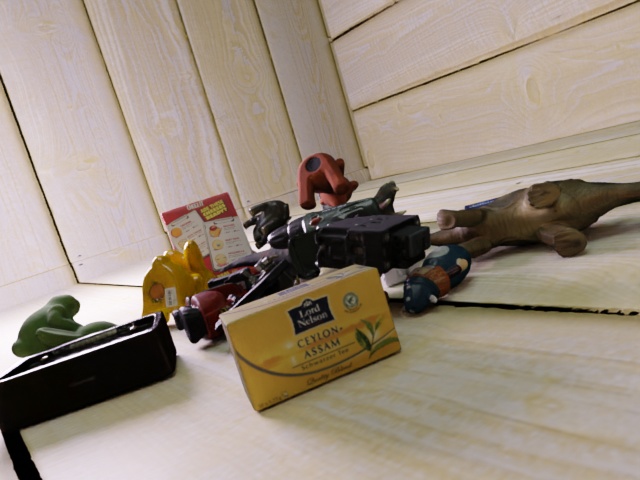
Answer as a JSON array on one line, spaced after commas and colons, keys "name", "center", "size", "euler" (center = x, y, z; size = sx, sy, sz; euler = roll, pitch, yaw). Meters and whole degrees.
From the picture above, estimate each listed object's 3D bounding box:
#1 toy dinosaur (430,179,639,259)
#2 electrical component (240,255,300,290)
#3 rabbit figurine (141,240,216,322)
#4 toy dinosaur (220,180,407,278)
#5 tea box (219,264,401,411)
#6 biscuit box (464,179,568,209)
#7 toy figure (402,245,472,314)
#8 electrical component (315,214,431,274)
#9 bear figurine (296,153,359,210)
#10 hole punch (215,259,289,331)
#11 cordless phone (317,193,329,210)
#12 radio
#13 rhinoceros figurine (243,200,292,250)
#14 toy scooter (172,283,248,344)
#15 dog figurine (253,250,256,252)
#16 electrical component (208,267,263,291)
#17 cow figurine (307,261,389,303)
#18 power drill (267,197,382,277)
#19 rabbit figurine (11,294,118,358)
[{"name": "toy dinosaur", "center": [0.344, -0.043, 0.808], "size": [0.472, 0.105, 0.198], "euler": [-7, 8, 28]}, {"name": "electrical component", "center": [-0.080, 0.071, 0.941], "size": [0.078, 0.102, 0.045], "euler": [-42, 5, 2]}, {"name": "rabbit figurine", "center": [-0.273, 0.090, 1.085], "size": [0.122, 0.162, 0.173], "euler": [-23, -15, 27]}, {"name": "toy dinosaur", "center": [0.002, 0.014, 1.109], "size": [0.405, 0.131, 0.192], "euler": [-25, 9, -15]}, {"name": "tea box", "center": [-0.010, 0.098, 0.575], "size": [0.170, 0.098, 0.068], "euler": [-21, 8, -14]}, {"name": "biscuit box", "center": [0.372, -0.057, 0.987], "size": [0.203, 0.059, 0.063], "euler": [-15, 8, 15]}, {"name": "toy figure", "center": [0.153, 0.051, 0.723], "size": [0.154, 0.058, 0.064], "euler": [-28, -25, -47]}, {"name": "electrical component", "center": [0.077, 0.002, 0.724], "size": [0.134, 0.058, 0.115], "euler": [2, 16, 33]}, {"name": "bear figurine", "center": [0.024, -0.110, 1.224], "size": [0.120, 0.132, 0.195], "euler": [-23, -31, 12]}, {"name": "hole punch", "center": [-0.074, 0.103, 0.780], "size": [0.116, 0.092, 0.142], "euler": [-39, 6, 17]}, {"name": "cordless phone", "center": [0.068, -0.084, 1.364], "size": [0.147, 0.184, 0.089], "euler": [-18, 3, -5]}, {"name": "radio", "center": [-0.321, 0.177, 0.758], "size": [0.230, 0.073, 0.131], "euler": [-17, 8, -7]}, {"name": "rhinoceros figurine", "center": [-0.115, -0.037, 1.242], "size": [0.112, 0.073, 0.190], "euler": [-33, -12, -21]}, {"name": "toy scooter", "center": [-0.169, 0.114, 0.892], "size": [0.135, 0.075, 0.184], "euler": [-18, 3, -22]}, {"name": "dog figurine", "center": [-0.253, 0.071, 1.351], "size": [0.190, 0.121, 0.172], "euler": [-4, 6, -21]}, {"name": "electrical component", "center": [-0.138, 0.091, 0.987], "size": [0.119, 0.074, 0.048], "euler": [-14, 7, 3]}, {"name": "cow figurine", "center": [0.028, 0.070, 0.760], "size": [0.127, 0.085, 0.195], "euler": [-5, 13, 29]}, {"name": "power drill", "center": [-0.002, -0.003, 0.948], "size": [0.232, 0.086, 0.207], "euler": [-17, 8, 10]}, {"name": "rabbit figurine", "center": [-0.430, 0.166, 0.934], "size": [0.170, 0.121, 0.159], "euler": [0, 6, 15]}]
